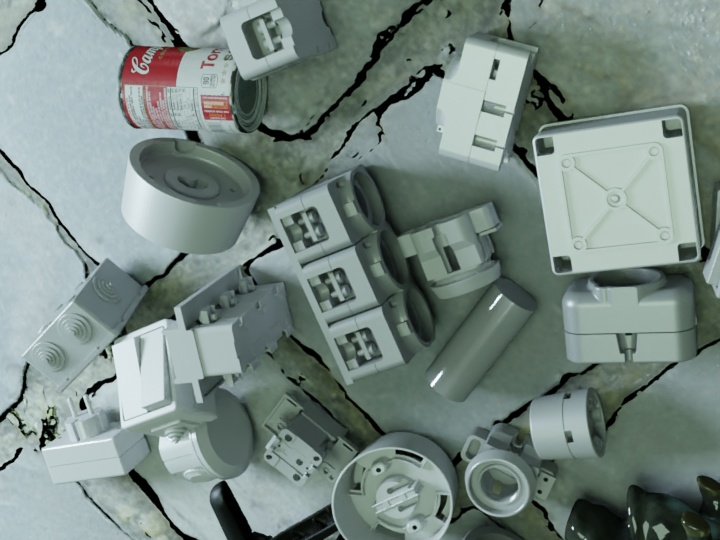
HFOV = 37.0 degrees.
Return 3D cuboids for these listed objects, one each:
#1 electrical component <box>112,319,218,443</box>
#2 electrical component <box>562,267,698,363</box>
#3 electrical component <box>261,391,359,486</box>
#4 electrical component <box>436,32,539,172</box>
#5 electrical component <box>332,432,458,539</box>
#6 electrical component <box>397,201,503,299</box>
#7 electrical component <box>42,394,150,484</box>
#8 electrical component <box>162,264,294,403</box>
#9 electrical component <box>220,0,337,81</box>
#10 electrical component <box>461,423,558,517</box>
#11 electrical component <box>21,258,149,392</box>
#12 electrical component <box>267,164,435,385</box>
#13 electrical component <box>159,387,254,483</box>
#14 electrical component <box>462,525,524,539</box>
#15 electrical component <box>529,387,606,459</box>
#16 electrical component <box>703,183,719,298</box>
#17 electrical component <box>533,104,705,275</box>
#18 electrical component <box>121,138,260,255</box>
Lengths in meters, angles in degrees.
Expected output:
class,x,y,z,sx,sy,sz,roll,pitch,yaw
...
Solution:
class,x,y,z,sx,sy,sz,roll,pitch,yaw
electrical component,-0.163,0.096,0.892,0.062,0.061,0.096,-22,65,25
electrical component,0.203,0.033,0.810,0.095,0.054,0.059,-3,105,20
electrical component,-0.048,0.149,0.926,0.081,0.064,0.042,38,113,5
electrical component,0.092,-0.127,0.801,0.056,0.050,0.089,18,111,13
electrical component,0.032,0.189,0.910,0.099,0.064,0.099,6,108,17
electrical component,0.076,-0.013,0.838,0.078,0.058,0.057,-19,96,23
electrical component,-0.253,0.152,1.006,0.083,0.047,0.075,-12,102,22
electrical component,-0.103,0.048,0.883,0.063,0.121,0.078,-7,104,18
electrical component,-0.064,-0.178,0.817,0.056,0.089,0.050,-17,100,23
electrical component,0.118,0.165,0.878,0.078,0.057,0.058,25,113,10
electrical component,-0.242,0.046,0.943,0.048,0.099,0.100,42,115,-13
electrical component,0.000,0.000,0.850,0.062,0.089,0.150,-21,98,23
electrical component,-0.135,0.147,0.947,0.051,0.080,0.080,-19,99,28
electrical component,0.109,0.274,0.889,0.108,0.108,0.060,41,121,3
electrical component,0.164,0.123,0.851,0.047,0.055,0.055,-10,102,25
electrical component,0.278,-0.016,0.761,0.061,0.061,0.096,8,109,9
electrical component,0.189,-0.058,0.786,0.109,0.056,0.108,-6,104,20
electrical component,-0.141,-0.055,0.875,0.108,0.108,0.060,28,119,9
